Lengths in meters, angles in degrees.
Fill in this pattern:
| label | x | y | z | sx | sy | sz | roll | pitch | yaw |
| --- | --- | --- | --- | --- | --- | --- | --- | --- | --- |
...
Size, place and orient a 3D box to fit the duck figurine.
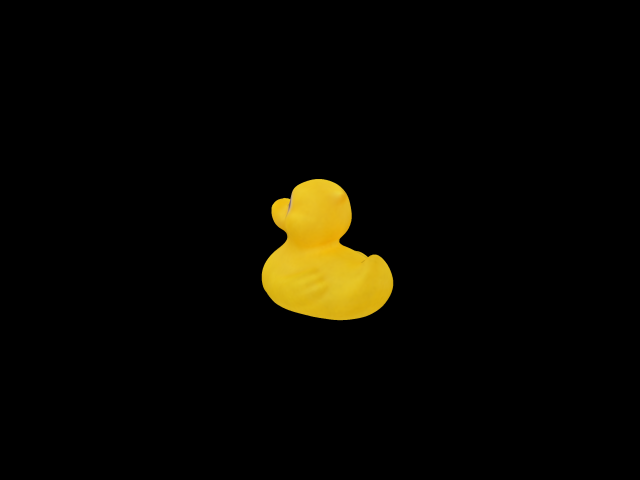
| label | x | y | z | sx | sy | sz | roll | pitch | yaw |
| --- | --- | --- | --- | --- | --- | --- | --- | --- | --- |
| duck figurine | 0.004 | 0.001 | 0.400 | 0.104 | 0.086 | 0.078 | 17 | 27 | 38 |
